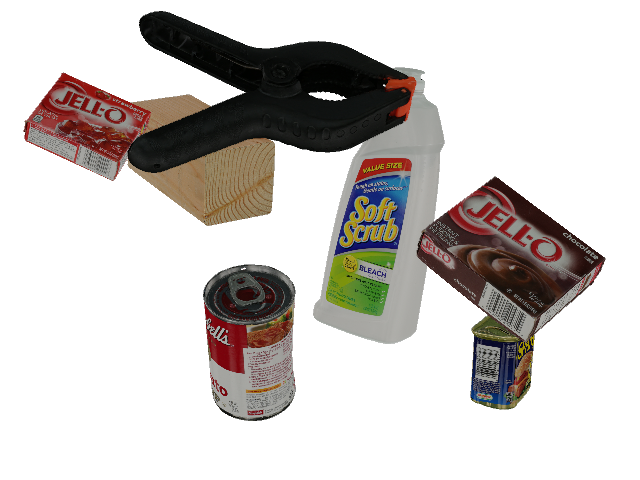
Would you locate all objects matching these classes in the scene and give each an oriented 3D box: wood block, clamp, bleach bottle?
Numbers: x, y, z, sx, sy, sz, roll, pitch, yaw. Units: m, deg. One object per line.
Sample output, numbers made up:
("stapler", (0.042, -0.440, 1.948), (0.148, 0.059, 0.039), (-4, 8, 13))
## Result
("wood block", (-0.147, -0.100, 1.272), (0.090, 0.090, 0.206), (-12, 28, -32))
("clamp", (-0.032, -0.079, 0.621), (0.171, 0.120, 0.039), (7, -32, 1))
("bleach bottle", (0.058, -0.036, 0.996), (0.103, 0.251, 0.067), (17, 20, 31))

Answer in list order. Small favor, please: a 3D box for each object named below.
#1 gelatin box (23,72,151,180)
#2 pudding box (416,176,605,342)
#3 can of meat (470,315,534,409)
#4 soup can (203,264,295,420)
("gelatin box", (-0.206, -0.102, 0.946), (0.089, 0.073, 0.030), (25, -43, -2))
("pudding box", (0.144, 0.013, 0.815), (0.089, 0.114, 0.039), (-35, -25, -30))
("can of meat", (0.204, 0.133, 1.193), (0.058, 0.084, 0.102), (8, 13, 25))
("soup can", (-0.052, 0.078, 0.813), (0.068, 0.102, 0.068), (0, 36, 0))
